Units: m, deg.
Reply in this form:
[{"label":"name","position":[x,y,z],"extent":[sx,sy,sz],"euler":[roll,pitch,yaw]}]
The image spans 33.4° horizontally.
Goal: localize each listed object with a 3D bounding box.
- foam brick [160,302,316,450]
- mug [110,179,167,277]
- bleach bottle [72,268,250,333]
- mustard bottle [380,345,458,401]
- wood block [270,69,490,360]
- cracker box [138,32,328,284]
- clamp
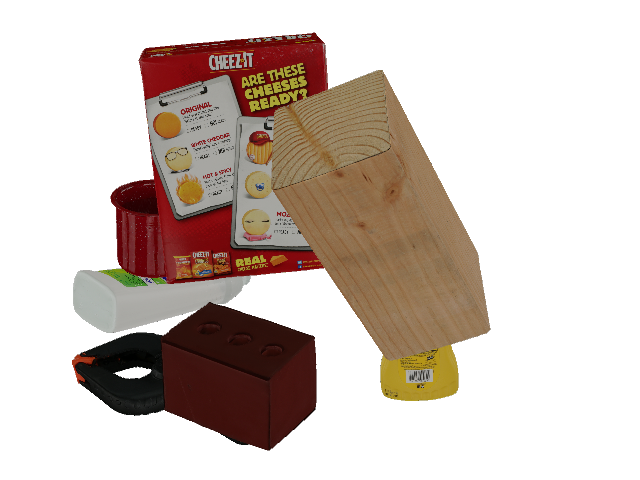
[{"label":"foam brick","position":[-0.048,0.079,0.626],"extent":[0.078,0.051,0.052],"euler":[16,29,26]},{"label":"mug","position":[-0.189,-0.016,1.181],"extent":[0.093,0.081,0.117],"euler":[-14,32,-31]},{"label":"bleach bottle","position":[-0.204,0.064,1.456],"extent":[0.250,0.068,0.103],"euler":[-11,26,-44]},{"label":"mustard bottle","position":[0.116,0.098,1.294],"extent":[0.096,0.192,0.058],"euler":[-3,21,5]},{"label":"wood block","position":[0.049,-0.012,0.805],"extent":[0.090,0.091,0.206],"euler":[-18,-48,18]},{"label":"cracker box","position":[-0.072,-0.076,0.986],"extent":[0.164,0.214,0.072],"euler":[-6,20,-5]},{"label":"clamp","position":[-0.118,0.106,0.898],"extent":[0.171,0.039,0.120],"euler":[12,39,9]}]
